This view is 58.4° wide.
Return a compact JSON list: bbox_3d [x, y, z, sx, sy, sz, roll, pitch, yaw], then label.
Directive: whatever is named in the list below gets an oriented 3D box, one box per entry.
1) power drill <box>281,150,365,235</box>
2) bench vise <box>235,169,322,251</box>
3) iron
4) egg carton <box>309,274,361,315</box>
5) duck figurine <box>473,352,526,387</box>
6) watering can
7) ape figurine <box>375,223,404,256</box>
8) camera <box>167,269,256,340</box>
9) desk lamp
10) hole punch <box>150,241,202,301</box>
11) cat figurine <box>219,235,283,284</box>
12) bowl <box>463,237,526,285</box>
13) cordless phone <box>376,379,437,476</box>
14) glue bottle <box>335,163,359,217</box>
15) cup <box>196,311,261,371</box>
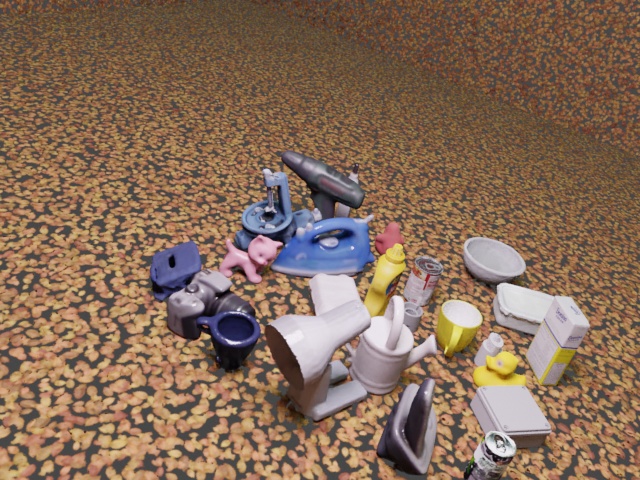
[{"bbox_3d":[-0.009,-0.102,1.446,0.229,0.208,0.076,19,33,6],"label":"power drill"},{"bbox_3d":[-0.095,-0.078,1.364,0.208,0.220,0.121,-19,46,-41],"label":"bench vise"},{"bbox_3d":[0.012,0.005,1.357,0.259,0.141,0.118,-5,38,-28],"label":"iron"},{"bbox_3d":[0.033,0.134,1.239,0.107,0.069,0.150,5,34,-16],"label":"egg carton"},{"bbox_3d":[0.374,0.268,1.165,0.104,0.086,0.077,16,33,2],"label":"duck figurine"},{"bbox_3d":[0.133,0.190,1.081,0.173,0.194,0.100,1,35,-20],"label":"watering can"},{"bbox_3d":[0.185,-0.005,1.489,0.078,0.092,0.076,15,33,-1],"label":"ape figurine"},{"bbox_3d":[-0.204,0.130,1.119,0.136,0.101,0.143,28,35,19],"label":"camera"},{"bbox_3d":[0.000,0.203,0.989,0.204,0.213,0.117,-13,42,-36],"label":"desk lamp"},{"bbox_3d":[-0.301,0.061,1.191,0.101,0.091,0.108,-1,36,-23],"label":"hole punch"},{"bbox_3d":[-0.152,0.029,1.275,0.128,0.118,0.067,11,33,-6],"label":"cat figurine"},{"bbox_3d":[0.446,0.068,1.504,0.167,0.075,0.167,11,33,-7],"label":"bowl"},{"bbox_3d":[0.171,0.286,0.962,0.094,0.185,0.148,20,33,8],"label":"cordless phone"},{"bbox_3d":[0.081,-0.134,1.563,0.037,0.173,0.078,18,33,4],"label":"glue bottle"},{"bbox_3d":[-0.173,0.188,1.050,0.118,0.095,0.091,15,33,-1],"label":"cup"}]
